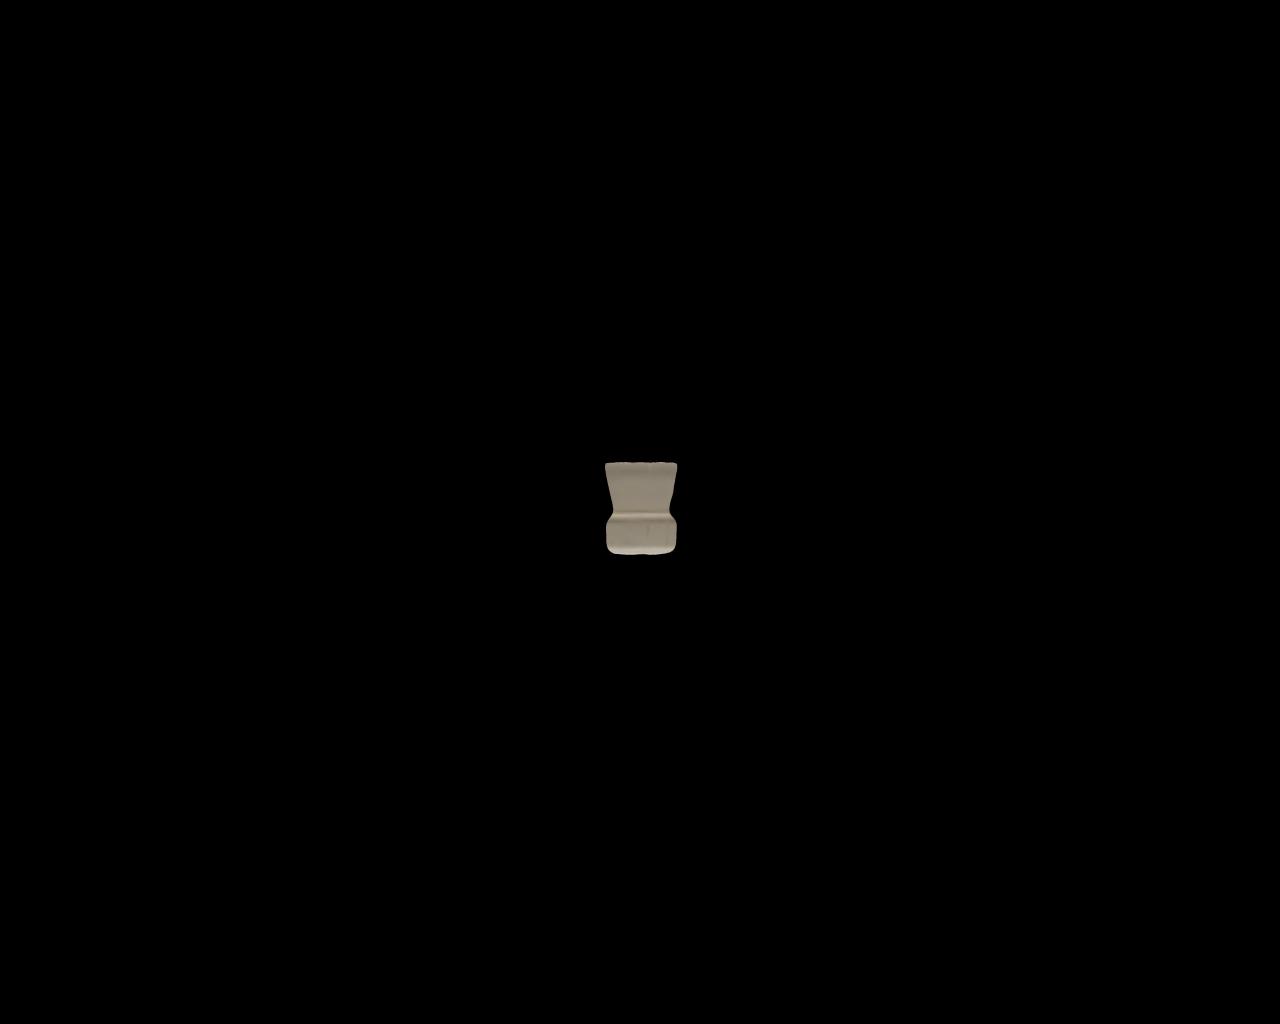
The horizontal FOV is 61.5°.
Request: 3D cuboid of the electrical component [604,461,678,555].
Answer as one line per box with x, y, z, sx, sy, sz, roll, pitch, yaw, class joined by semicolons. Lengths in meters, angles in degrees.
0.001;-0.003;0.650;0.045;0.055;0.045;0;0;0;electrical component
